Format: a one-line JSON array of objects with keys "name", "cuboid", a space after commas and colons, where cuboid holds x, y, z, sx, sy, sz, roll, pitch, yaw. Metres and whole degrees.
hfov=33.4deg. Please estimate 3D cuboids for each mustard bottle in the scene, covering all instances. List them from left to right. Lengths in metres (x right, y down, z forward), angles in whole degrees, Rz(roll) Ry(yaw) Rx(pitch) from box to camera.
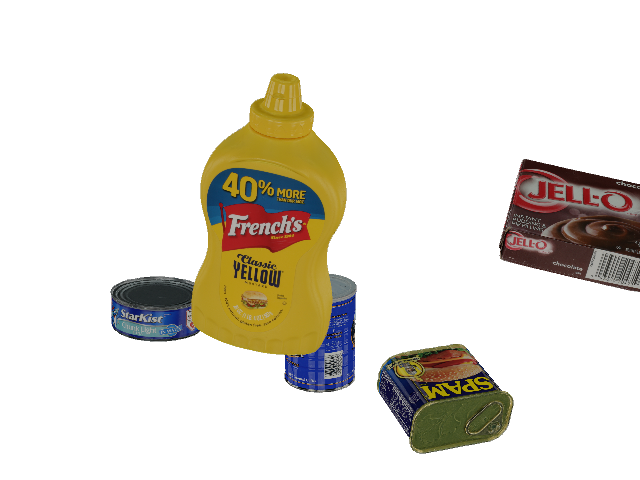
[{"name": "mustard bottle", "cuboid": [-0.032, -0.018, 0.711, 0.096, 0.192, 0.058, 13, 28, 9]}]

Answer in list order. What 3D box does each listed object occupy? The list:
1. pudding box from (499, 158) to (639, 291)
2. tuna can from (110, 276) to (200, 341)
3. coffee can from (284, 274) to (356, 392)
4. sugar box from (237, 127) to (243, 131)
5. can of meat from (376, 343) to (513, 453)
[{"name": "pudding box", "cuboid": [0.199, -0.013, 0.808, 0.113, 0.039, 0.090, 15, 43, 8]}, {"name": "tuna can", "cuboid": [-0.148, 0.062, 0.971, 0.086, 0.034, 0.086, 3, 16, -1]}, {"name": "coffee can", "cuboid": [-0.001, 0.129, 1.506, 0.103, 0.140, 0.103, 0, 18, 0]}, {"name": "sugar box", "cuboid": [-0.069, -0.044, 1.304, 0.048, 0.176, 0.093, -11, 26, -17]}, {"name": "can of meat", "cuboid": [0.113, 0.144, 0.991, 0.102, 0.057, 0.084, -6, 31, -21]}]
